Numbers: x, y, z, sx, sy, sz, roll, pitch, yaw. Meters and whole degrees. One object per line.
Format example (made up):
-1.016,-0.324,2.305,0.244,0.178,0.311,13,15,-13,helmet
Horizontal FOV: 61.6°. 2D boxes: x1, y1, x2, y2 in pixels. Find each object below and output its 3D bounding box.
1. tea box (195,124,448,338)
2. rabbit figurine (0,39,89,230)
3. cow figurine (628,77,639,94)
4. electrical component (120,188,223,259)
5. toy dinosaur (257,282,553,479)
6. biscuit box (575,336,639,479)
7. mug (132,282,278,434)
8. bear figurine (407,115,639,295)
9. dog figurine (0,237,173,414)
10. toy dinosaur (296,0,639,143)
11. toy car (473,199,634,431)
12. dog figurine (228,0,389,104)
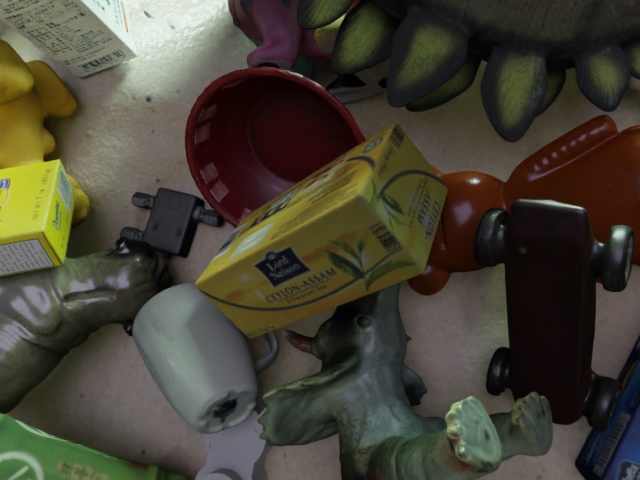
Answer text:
-0.001,-0.001,0.392,0.170,0.098,0.068,-25,115,39,tea box
-0.296,-0.074,0.502,0.162,0.122,0.173,-32,95,-5,rabbit figurine
0.298,-0.129,0.423,0.167,0.098,0.068,35,127,12,cow figurine
-0.139,-0.014,0.506,0.094,0.021,0.063,13,82,12,electrical component
0.086,0.208,0.374,0.192,0.131,0.404,-26,86,42,toy dinosaur
0.265,0.101,0.390,0.063,0.059,0.202,28,85,14,biscuit box
-0.084,0.097,0.433,0.107,0.109,0.080,50,130,42,mug
0.167,-0.020,0.417,0.196,0.132,0.120,-11,89,33,bear figurine
-0.229,0.084,0.453,0.191,0.121,0.172,0,79,10,dog figurine
0.095,-0.178,0.346,0.472,0.105,0.198,17,107,-1,toy dinosaur
0.158,0.053,0.366,0.089,0.201,0.053,13,44,37,toy car
-0.018,-0.236,0.488,0.192,0.108,0.219,-14,74,8,dog figurine
